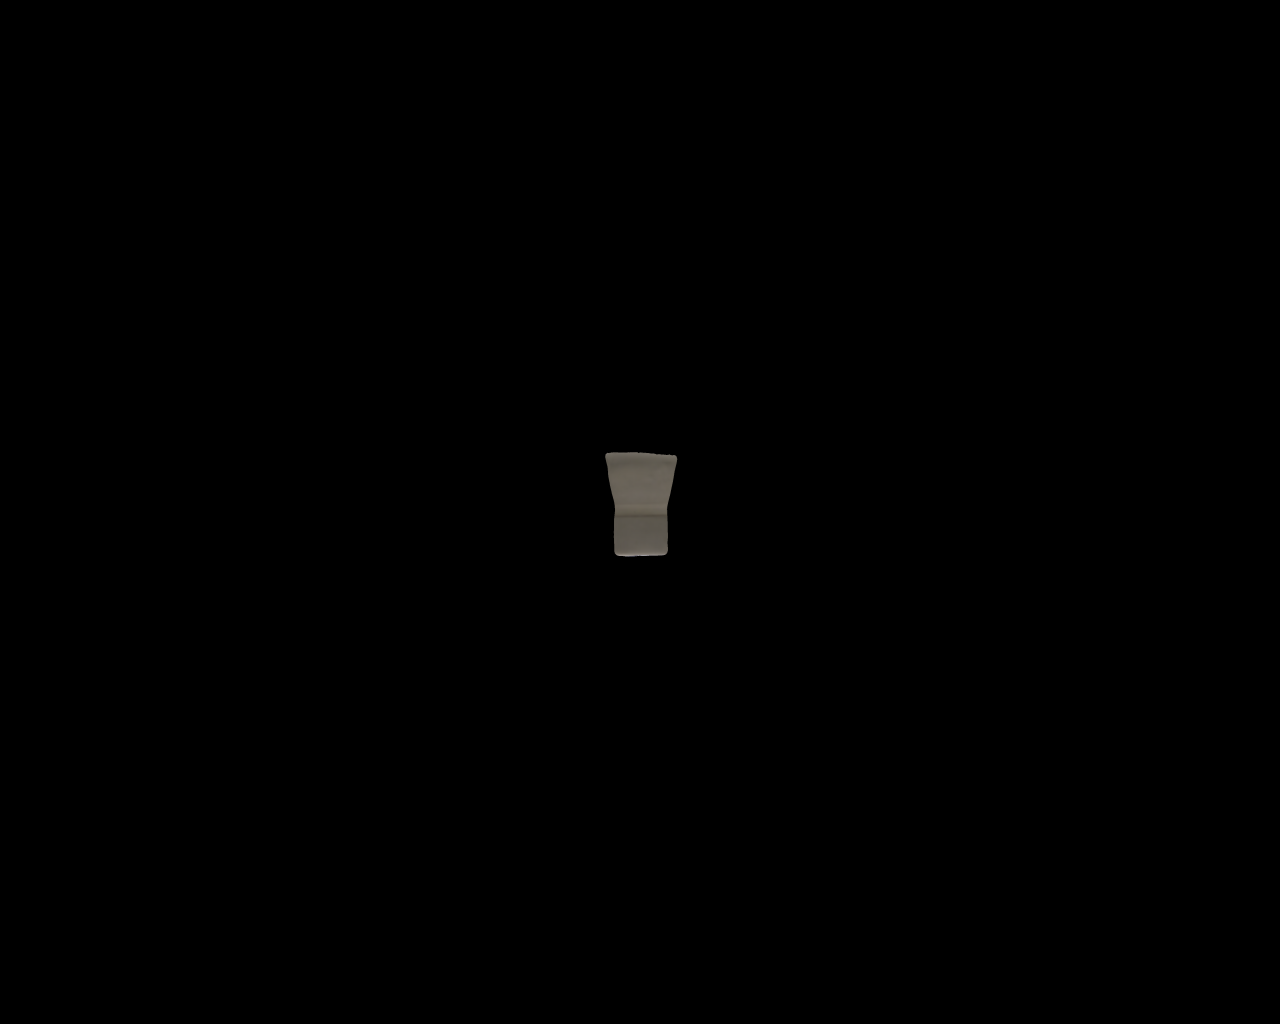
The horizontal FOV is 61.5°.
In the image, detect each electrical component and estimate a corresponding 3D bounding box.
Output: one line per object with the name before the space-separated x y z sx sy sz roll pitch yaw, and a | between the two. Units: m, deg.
electrical component | 0.001 -0.003 0.650 0.044 0.065 0.044 0 -2 0
